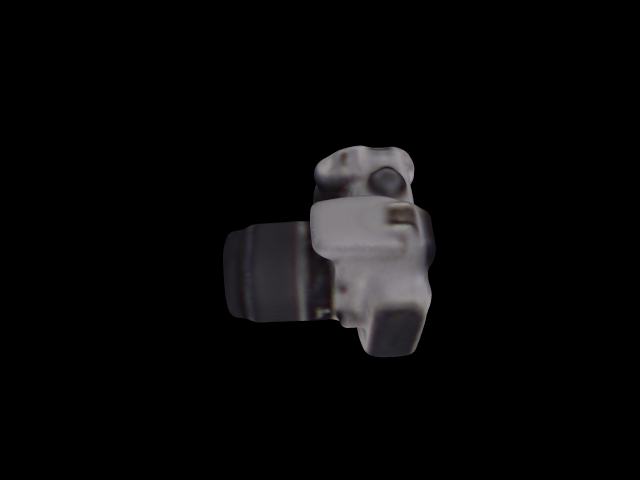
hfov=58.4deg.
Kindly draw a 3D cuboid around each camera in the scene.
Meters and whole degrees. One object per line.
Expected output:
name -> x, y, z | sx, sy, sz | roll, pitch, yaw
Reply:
camera -> 0.004, 0.001, 0.400 | 0.137, 0.101, 0.143 | -3, 56, -2
